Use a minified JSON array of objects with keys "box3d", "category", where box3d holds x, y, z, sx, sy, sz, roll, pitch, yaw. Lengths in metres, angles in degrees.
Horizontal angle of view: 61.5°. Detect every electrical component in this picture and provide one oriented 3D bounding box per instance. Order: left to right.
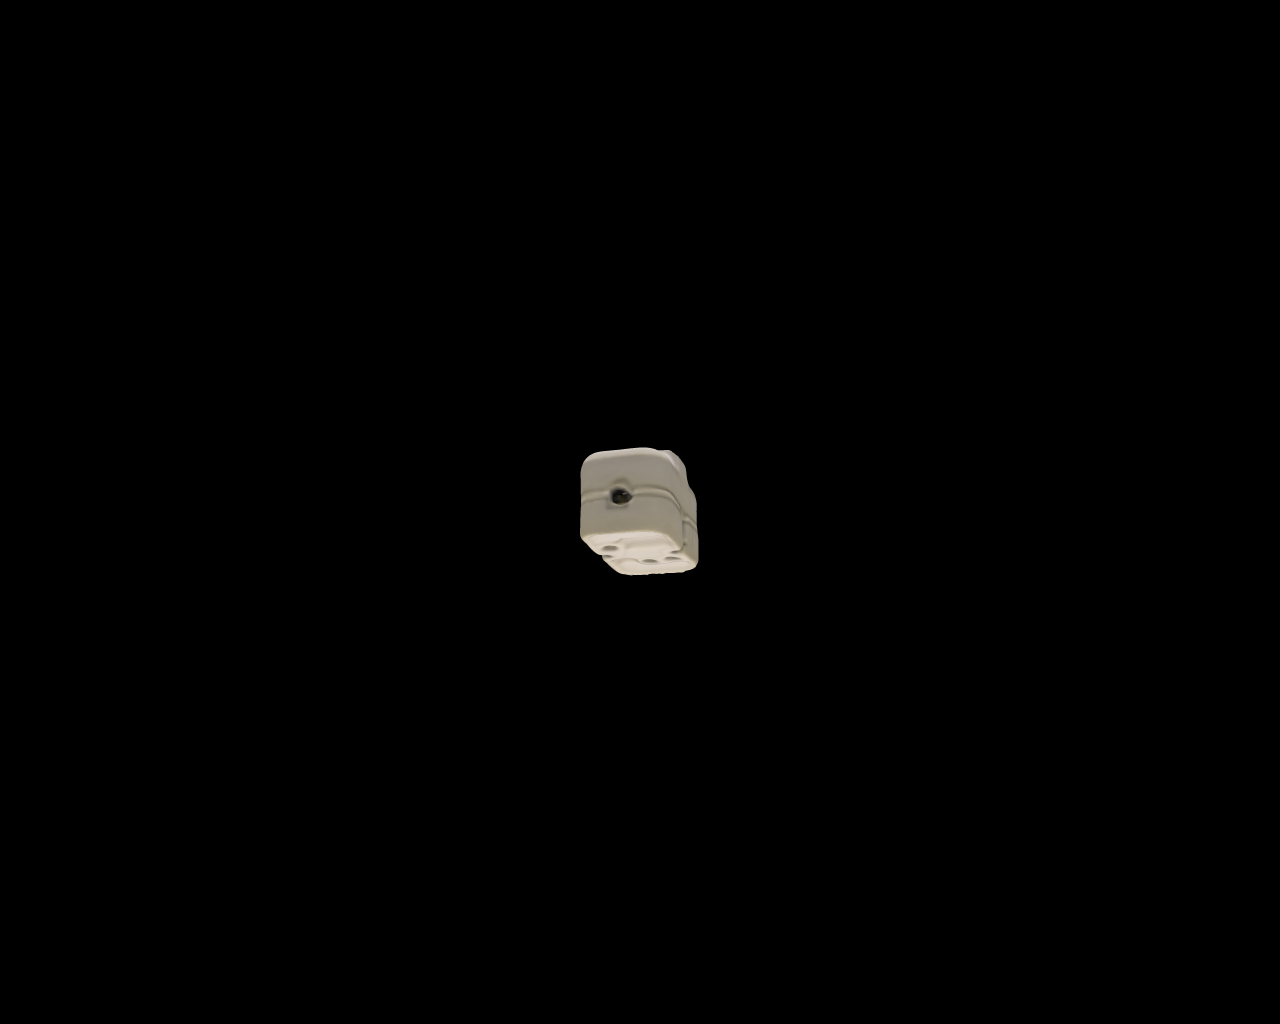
[{"box3d":[0.001,-0.003,0.650,0.054,0.059,0.095,-5,-19,15],"category":"electrical component"}]
